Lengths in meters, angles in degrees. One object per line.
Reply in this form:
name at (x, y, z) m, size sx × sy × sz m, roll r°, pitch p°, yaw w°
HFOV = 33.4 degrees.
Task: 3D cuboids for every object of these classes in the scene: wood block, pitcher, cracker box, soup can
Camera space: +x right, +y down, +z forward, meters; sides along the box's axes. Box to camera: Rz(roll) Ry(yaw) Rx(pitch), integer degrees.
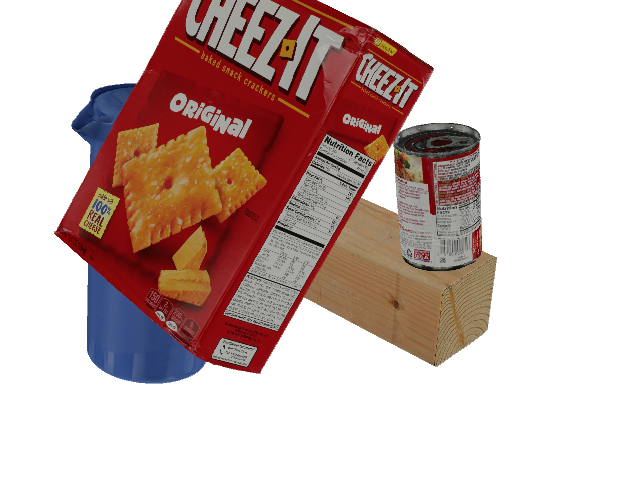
wood block at (0.062, 0.032, 1.072) m, size 0.206 × 0.091 × 0.090 m, roll 26°, pitch 38°, yaw 35°
pitcher at (-0.128, -0.007, 0.917) m, size 0.149 × 0.243 × 0.145 m, roll 12°, pitch 21°, yaw 7°
cracker box at (-0.055, -0.052, 0.659) m, size 0.164 × 0.214 × 0.072 m, roll 35°, pitch 9°, yaw 39°
soup can at (0.095, -0.035, 0.851) m, size 0.068 × 0.102 × 0.068 m, roll -5°, pitch 25°, yaw 2°
